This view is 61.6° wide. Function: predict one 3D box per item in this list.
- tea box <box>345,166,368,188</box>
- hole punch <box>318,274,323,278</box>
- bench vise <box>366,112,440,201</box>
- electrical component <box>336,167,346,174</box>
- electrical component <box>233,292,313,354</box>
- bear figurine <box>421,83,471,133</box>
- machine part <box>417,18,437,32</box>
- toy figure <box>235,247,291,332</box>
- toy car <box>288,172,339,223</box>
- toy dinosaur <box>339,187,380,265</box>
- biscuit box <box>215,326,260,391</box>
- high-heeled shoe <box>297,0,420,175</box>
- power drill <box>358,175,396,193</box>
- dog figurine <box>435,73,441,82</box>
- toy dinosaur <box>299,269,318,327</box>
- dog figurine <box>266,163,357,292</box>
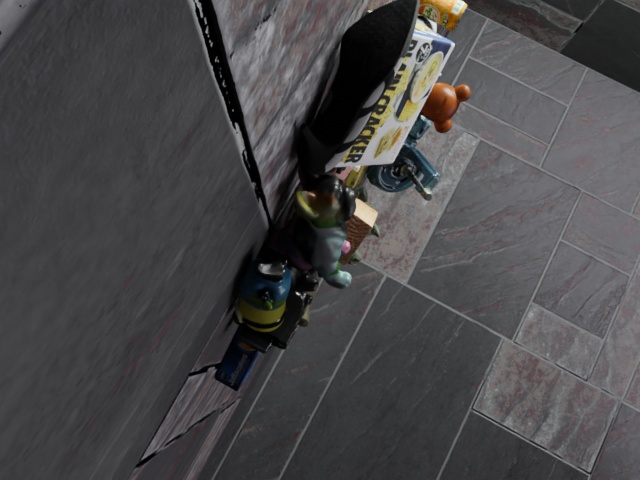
[{"bbox_3d":[0.076,-0.180,1.256,0.098,0.068,0.169,-65,175,11],"label":"tea box"},{"bbox_3d":[-0.002,-0.004,1.215,0.142,0.116,0.092,-59,167,-33],"label":"hole punch"},{"bbox_3d":[0.206,-0.180,1.199,0.223,0.128,0.241,-44,-139,17],"label":"bench vise"},{"bbox_3d":[0.043,-0.174,1.037,0.119,0.048,0.074,-57,174,-43],"label":"electrical component"},{"bbox_3d":[-0.092,0.139,0.993,0.134,0.115,0.058,-62,174,-22],"label":"electrical component"},{"bbox_3d":[0.212,-0.318,1.141,0.132,0.196,0.120,-55,169,-65],"label":"bear figurine"},{"bbox_3d":[0.178,-0.393,1.045,0.079,0.079,0.243,-64,176,34],"label":"machine part"},{"bbox_3d":[-0.089,0.088,0.864,0.082,0.089,0.180,-42,168,-37],"label":"toy figure"},{"bbox_3d":[-0.027,-0.047,0.993,0.089,0.053,0.202,-49,173,-44],"label":"toy car"},{"bbox_3d":[0.044,-0.048,1.362,0.404,0.192,0.131,50,26,-68],"label":"toy dinosaur"},{"bbox_3d":[-0.154,0.221,1.150,0.202,0.063,0.059,-63,175,15],"label":"biscuit box"},{"bbox_3d":[0.056,-0.192,0.715,0.248,0.086,0.145,-47,162,3],"label":"high-heeled shoe"},{"bbox_3d":[0.134,-0.183,1.409,0.232,0.086,0.207,-69,-157,9],"label":"power drill"},{"bbox_3d":[0.202,-0.389,1.386,0.190,0.121,0.172,-47,-178,34],"label":"dog figurine"},{"bbox_3d":[-0.057,0.131,1.432,0.471,0.105,0.198,-46,-162,55],"label":"toy dinosaur"},{"bbox_3d":[-0.026,-0.021,0.866,0.219,0.192,0.108,70,21,-45],"label":"dog figurine"}]
